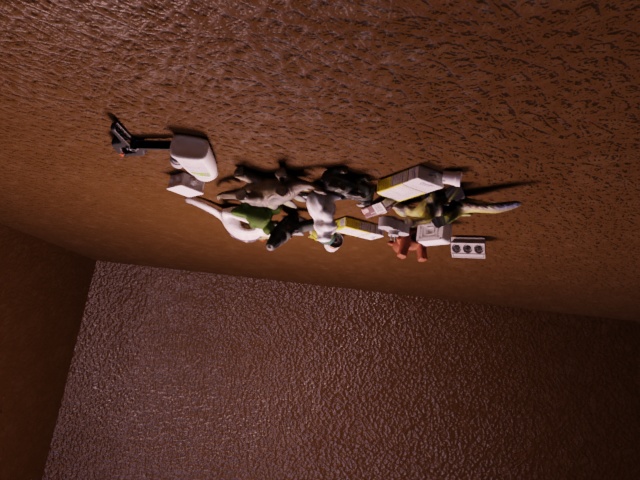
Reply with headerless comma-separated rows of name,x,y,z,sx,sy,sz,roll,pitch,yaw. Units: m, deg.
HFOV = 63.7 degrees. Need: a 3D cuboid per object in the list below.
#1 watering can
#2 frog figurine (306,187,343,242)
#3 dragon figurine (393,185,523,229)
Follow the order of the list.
watering can,-0.334,-0.080,1.958,0.348,0.105,0.222,21,166,0
frog figurine,0.005,-0.079,1.579,0.122,0.159,0.138,20,-178,-28
dragon figurine,0.395,-0.096,1.544,0.410,0.122,0.243,3,-177,25
